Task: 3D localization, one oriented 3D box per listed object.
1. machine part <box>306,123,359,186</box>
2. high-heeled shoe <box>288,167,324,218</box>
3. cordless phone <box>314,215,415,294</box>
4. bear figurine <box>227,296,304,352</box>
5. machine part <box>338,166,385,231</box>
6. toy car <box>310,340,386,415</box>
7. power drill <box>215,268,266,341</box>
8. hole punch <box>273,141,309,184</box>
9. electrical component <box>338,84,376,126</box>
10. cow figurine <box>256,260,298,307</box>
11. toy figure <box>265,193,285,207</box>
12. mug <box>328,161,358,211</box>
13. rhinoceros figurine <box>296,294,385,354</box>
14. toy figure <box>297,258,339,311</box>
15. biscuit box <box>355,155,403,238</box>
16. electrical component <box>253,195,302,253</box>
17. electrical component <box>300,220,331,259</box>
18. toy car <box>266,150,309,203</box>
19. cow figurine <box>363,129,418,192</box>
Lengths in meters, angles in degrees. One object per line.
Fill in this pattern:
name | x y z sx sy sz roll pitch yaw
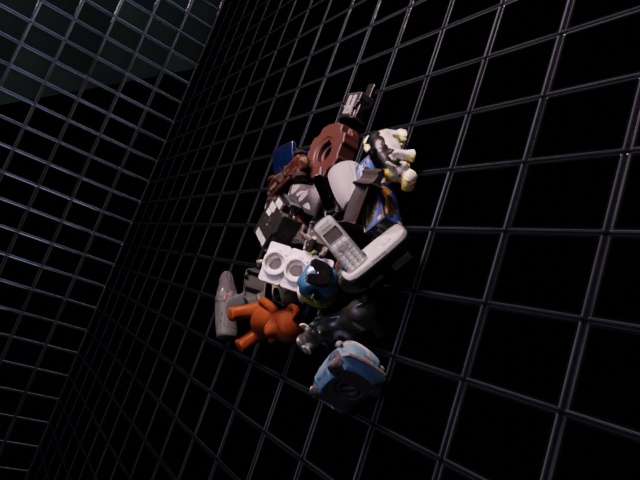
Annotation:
machine part | 0.026 -0.221 1.399 0.179 0.056 0.179 -35 42 38
high-heeled shoe | -0.033 -0.080 1.342 0.248 0.086 0.145 129 150 -61
cordless phone | 0.082 -0.001 1.043 0.146 0.088 0.184 -40 57 2
bear figurine | -0.120 0.204 1.257 0.196 0.132 0.120 7 113 62
machine part | 0.085 -0.085 1.104 0.084 0.039 0.138 25 91 56
toy car | 0.055 0.244 0.996 0.161 0.109 0.103 -54 7 39
power drill | -0.230 0.153 1.500 0.207 0.086 0.232 -31 46 38
hole punch | -0.080 -0.212 1.526 0.142 0.092 0.116 -13 61 49
electrical component | 0.102 -0.356 1.388 0.075 0.047 0.119 26 92 59
cow figurine | -0.094 0.080 1.344 0.127 0.085 0.195 -44 41 29
toy figure | -0.133 -0.065 1.529 0.064 0.058 0.154 -12 63 60
mug | 0.064 -0.110 1.246 0.109 0.081 0.107 113 151 -48
rhinoceros figurine | 0.037 0.174 1.047 0.190 0.112 0.073 -33 46 31
toy figure | -0.002 0.095 1.079 0.082 0.089 0.180 -45 -9 -18
biscuit box | 0.124 -0.094 1.152 0.059 0.062 0.203 -41 39 34
electrical component | -0.098 -0.041 1.299 0.134 0.058 0.115 -58 34 18
electrical component | -0.001 -0.004 1.215 0.102 0.078 0.045 -43 -30 -52
toy car | -0.095 -0.165 1.444 0.202 0.053 0.089 -34 49 46
cow figurine | 0.147 -0.168 1.125 0.167 0.098 0.068 -99 17 -45
